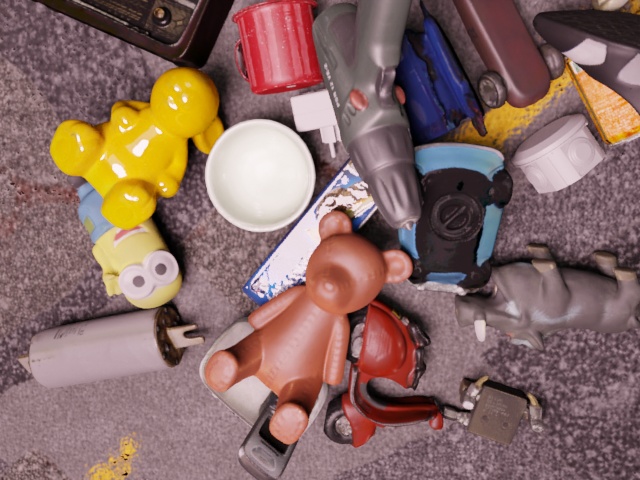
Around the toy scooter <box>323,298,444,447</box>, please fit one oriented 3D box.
[{"bbox_3d":[0.081,0.159,0.615,0.135,0.075,0.183,10,102,7],"label":"toy scooter"}]

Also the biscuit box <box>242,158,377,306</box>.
[{"bbox_3d":[-0.001,-0.002,0.611,0.059,0.063,0.202,40,101,3],"label":"biscuit box"}]

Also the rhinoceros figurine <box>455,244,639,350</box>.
[{"bbox_3d":[0.244,0.065,0.585,0.190,0.073,0.112,-1,108,6],"label":"rhinoceros figurine"}]

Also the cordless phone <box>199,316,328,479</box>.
[{"bbox_3d":[-0.076,0.175,0.584,0.146,0.184,0.088,41,105,1],"label":"cordless phone"}]

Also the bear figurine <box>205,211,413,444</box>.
[{"bbox_3d":[-0.005,0.077,0.533,0.120,0.132,0.195,37,112,8],"label":"bear figurine"}]

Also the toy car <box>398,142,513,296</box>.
[{"bbox_3d":[0.137,-0.028,0.567,0.109,0.103,0.161,2,111,11],"label":"toy car"}]

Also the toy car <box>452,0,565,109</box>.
[{"bbox_3d":[0.176,-0.231,0.559,0.089,0.053,0.202,-30,92,-7],"label":"toy car"}]

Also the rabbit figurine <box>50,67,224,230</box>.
[{"bbox_3d":[-0.164,-0.111,0.572,0.173,0.162,0.122,-41,89,28],"label":"rabbit figurine"}]

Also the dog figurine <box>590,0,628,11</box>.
[{"bbox_3d":[0.249,-0.335,0.525,0.191,0.121,0.172,28,98,18],"label":"dog figurine"}]

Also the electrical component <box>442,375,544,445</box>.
[{"bbox_3d":[0.202,0.194,0.617,0.102,0.045,0.078,23,99,5],"label":"electrical component"}]

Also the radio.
[{"bbox_3d":[-0.217,-0.291,0.598,0.230,0.073,0.131,25,100,5],"label":"radio"}]

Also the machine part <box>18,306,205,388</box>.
[{"bbox_3d":[-0.260,0.131,0.659,0.243,0.079,0.079,-10,96,10],"label":"machine part"}]

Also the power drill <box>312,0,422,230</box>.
[{"bbox_3d":[0.061,-0.149,0.455,0.086,0.207,0.232,-14,64,-10],"label":"power drill"}]

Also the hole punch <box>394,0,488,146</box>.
[{"bbox_3d":[0.108,-0.157,0.553,0.092,0.116,0.142,-23,93,18],"label":"hole punch"}]

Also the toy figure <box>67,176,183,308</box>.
[{"bbox_3d":[-0.225,-0.006,0.636,0.082,0.089,0.180,-34,84,6],"label":"toy figure"}]

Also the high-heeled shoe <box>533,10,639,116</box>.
[{"bbox_3d":[0.304,-0.119,0.509,0.249,0.086,0.145,33,141,25],"label":"high-heeled shoe"}]
